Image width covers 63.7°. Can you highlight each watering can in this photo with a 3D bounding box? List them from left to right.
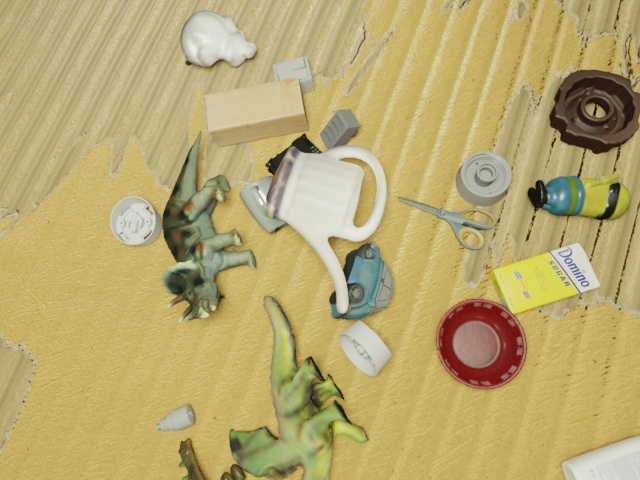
[{"bbox_3d":[0.003,-0.049,0.974,0.224,0.102,0.355,16,62,3],"label":"watering can"}]

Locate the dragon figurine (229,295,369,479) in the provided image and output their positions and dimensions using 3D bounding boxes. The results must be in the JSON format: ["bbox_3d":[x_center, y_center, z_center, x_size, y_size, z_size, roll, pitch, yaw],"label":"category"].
[{"bbox_3d":[-0.070,0.331,0.945,0.242,0.121,0.416,-38,69,4],"label":"dragon figurine"}]

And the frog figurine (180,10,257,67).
[{"bbox_3d":[-0.232,-0.451,1.176,0.160,0.120,0.140,21,59,23],"label":"frog figurine"}]
